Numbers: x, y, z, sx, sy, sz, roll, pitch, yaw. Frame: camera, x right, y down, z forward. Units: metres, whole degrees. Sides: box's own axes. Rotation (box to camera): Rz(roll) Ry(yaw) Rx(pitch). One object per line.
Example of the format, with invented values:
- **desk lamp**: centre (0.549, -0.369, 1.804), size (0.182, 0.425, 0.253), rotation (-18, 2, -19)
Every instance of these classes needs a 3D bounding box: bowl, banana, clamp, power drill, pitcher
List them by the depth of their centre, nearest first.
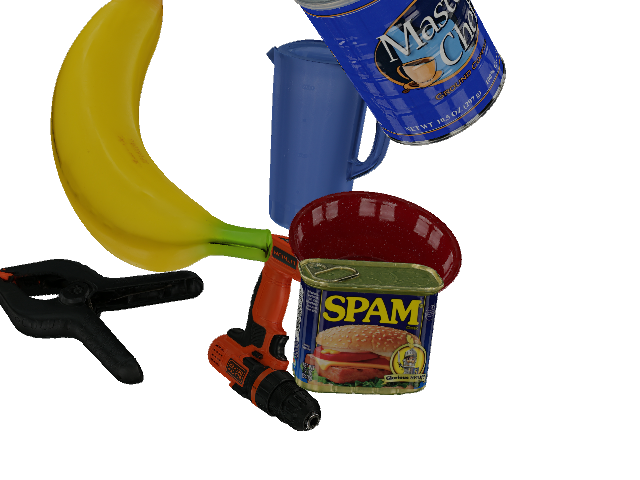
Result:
- **banana**: centre (-0.082, -0.048, 0.458), size (0.069, 0.037, 0.198), rotation (-8, 45, -20)
- **clamp**: centre (-0.182, 0.047, 0.860), size (0.172, 0.039, 0.120), rotation (20, 38, 21)
- **bowl**: centre (0.048, 0.022, 0.998), size (0.162, 0.055, 0.162), rotation (6, 38, -5)
- **power drill**: centre (-0.041, 0.099, 1.197), size (0.057, 0.188, 0.185), rotation (13, 12, -47)
- **pitcher**: centre (0.004, -0.134, 1.404), size (0.144, 0.243, 0.149), rotation (-2, 24, -18)

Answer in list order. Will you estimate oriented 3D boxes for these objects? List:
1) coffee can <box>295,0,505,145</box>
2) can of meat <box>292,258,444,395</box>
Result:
- **coffee can**: centre (0.055, -0.150, 0.743), size (0.103, 0.102, 0.140), rotation (0, -37, 37)
- **can of meat**: centre (0.031, 0.062, 0.766), size (0.102, 0.084, 0.057), rotation (3, 16, -8)
